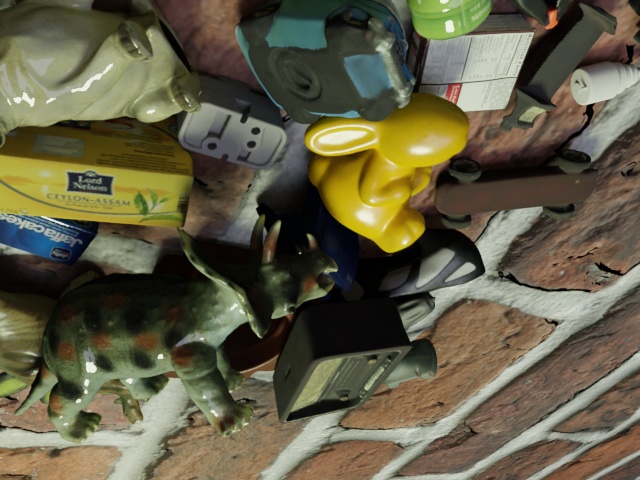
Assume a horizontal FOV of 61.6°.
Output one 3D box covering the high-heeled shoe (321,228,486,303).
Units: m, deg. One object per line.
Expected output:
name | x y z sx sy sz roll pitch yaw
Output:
high-heeled shoe | 0.097 0.077 0.719 0.145 0.086 0.248 35 107 -3

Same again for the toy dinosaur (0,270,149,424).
toy dinosaur | -0.350 0.120 0.657 0.199 0.105 0.470 -15 134 4

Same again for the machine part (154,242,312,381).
machine part | -0.128 0.100 0.713 0.201 0.087 0.201 11 131 -27

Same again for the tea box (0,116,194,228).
tea box | -0.207 -0.072 0.493 0.169 0.098 0.068 6 134 -21

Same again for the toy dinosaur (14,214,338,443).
toy dinosaur | -0.184 0.091 0.532 0.405 0.131 0.192 -12 104 12

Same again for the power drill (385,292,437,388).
power drill | 0.110 0.163 0.842 0.232 0.086 0.207 -24 146 25

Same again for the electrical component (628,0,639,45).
electrical component | 0.377 -0.239 0.518 0.115 0.058 0.134 9 133 -23

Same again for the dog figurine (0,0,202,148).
dog figurine | -0.203 -0.115 0.415 0.191 0.121 0.172 -28 161 8

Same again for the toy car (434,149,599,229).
toy car | 0.241 -0.066 0.670 0.202 0.053 0.089 -7 127 -4

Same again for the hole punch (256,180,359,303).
hole punch | -0.001 -0.002 0.625 0.092 0.116 0.142 -31 137 5

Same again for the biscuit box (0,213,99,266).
biscuit box | -0.320 -0.043 0.517 0.202 0.059 0.063 26 124 -37

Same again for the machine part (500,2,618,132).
machine part | 0.242 -0.171 0.553 0.084 0.039 0.138 -10 141 -47

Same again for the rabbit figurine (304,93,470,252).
rabbit figurine | 0.069 -0.092 0.537 0.162 0.122 0.173 35 149 -11

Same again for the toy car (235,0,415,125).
toy car | 0.014 -0.165 0.449 0.103 0.162 0.109 -55 134 -23

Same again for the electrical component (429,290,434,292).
electrical component | 0.161 0.041 0.772 0.102 0.045 0.078 -24 110 5

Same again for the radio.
radio | 0.020 0.161 0.699 0.131 0.073 0.229 -4 147 -19
